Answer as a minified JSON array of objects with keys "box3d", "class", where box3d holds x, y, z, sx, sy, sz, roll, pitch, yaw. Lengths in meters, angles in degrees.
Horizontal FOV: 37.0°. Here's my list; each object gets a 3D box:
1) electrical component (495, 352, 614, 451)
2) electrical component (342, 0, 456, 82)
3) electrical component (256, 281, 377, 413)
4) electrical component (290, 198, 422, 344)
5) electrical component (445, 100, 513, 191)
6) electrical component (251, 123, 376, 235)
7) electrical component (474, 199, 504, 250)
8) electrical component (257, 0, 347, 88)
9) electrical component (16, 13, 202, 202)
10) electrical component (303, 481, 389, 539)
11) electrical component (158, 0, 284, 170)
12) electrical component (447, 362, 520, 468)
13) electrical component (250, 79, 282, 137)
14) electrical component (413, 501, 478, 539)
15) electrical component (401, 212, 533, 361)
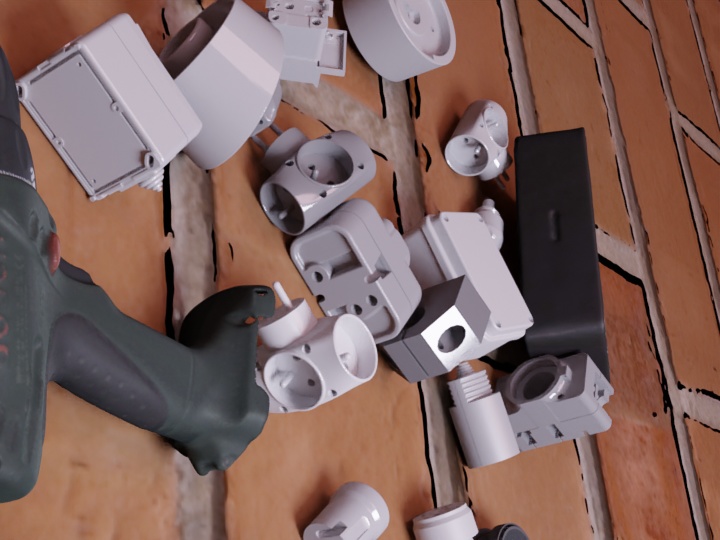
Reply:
[{"box3d":[0.162,0.111,0.920,0.055,0.089,0.050,49,37,-27],"class":"electrical component"},{"box3d":[0.029,-0.217,0.939,0.108,0.060,0.108,32,47,-43],"class":"electrical component"},{"box3d":[-0.041,0.044,0.672,0.079,0.077,0.044,60,33,-12],"class":"electrical component"},{"box3d":[0.000,0.000,0.779,0.095,0.054,0.059,59,34,-14],"class":"electrical component"},{"box3d":[0.121,-0.113,1.030,0.079,0.044,0.077,55,35,-20],"class":"electrical component"},{"box3d":[-0.042,-0.074,0.762,0.079,0.044,0.077,42,55,12],"class":"electrical component"},{"box3d":[0.116,-0.042,0.991,0.035,0.035,0.061,48,36,-29],"class":"electrical component"},{"box3d":[-0.048,-0.172,0.786,0.081,0.063,0.042,6,59,-9],"class":"electrical component"},{"box3d":[-0.139,-0.089,0.620,0.096,0.062,0.061,57,34,-18],"class":"electrical component"},{"box3d":[-0.009,0.163,0.686,0.046,0.040,0.040,-36,102,-51],"class":"electrical component"},{"box3d":[-0.092,-0.121,0.677,0.064,0.099,0.099,42,41,-26],"class":"electrical component"},{"box3d":[0.095,0.113,0.862,0.043,0.043,0.081,-10,80,-57],"class":"electrical component"},{"box3d":[-0.075,-0.127,0.752,0.043,0.043,0.062,47,37,-31],"class":"electrical component"},{"box3d":[0.066,0.199,0.769,0.045,0.045,0.055,-10,80,-57],"class":"electrical component"},{"box3d":[0.082,0.012,0.871,0.078,0.057,0.113,-3,64,-56],"class":"electrical component"}]
